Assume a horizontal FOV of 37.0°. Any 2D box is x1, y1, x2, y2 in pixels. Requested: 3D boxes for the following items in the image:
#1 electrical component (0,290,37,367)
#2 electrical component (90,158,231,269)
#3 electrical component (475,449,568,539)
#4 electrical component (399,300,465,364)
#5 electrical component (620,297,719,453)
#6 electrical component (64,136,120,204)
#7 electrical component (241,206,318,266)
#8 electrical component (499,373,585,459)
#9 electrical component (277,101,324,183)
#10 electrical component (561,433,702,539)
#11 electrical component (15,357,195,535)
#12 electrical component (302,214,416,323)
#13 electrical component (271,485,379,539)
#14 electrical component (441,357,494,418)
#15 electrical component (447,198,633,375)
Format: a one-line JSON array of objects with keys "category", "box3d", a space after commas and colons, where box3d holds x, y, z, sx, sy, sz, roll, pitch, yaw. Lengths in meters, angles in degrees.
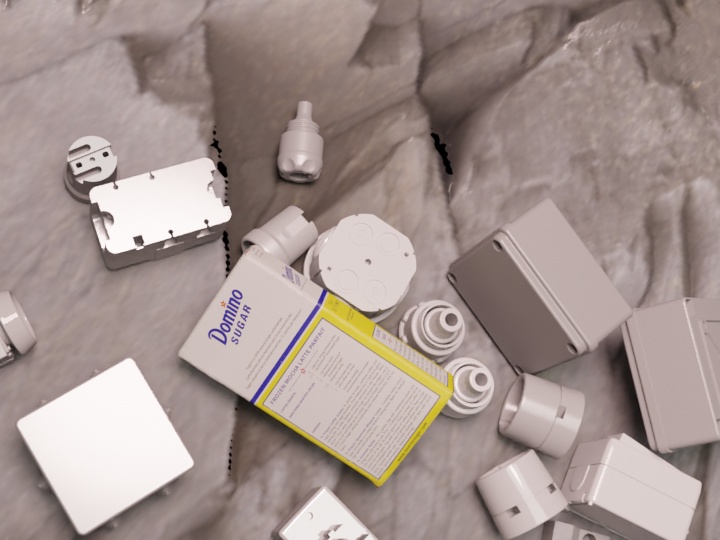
[{"category": "electrical component", "box3d": [-0.256, 0.044, 0.734, 0.055, 0.048, 0.066, -28, 85, -11]}, {"category": "electrical component", "box3d": [-0.145, -0.039, 0.777, 0.089, 0.056, 0.050, -18, 81, -18]}, {"category": "electrical component", "box3d": [0.118, 0.165, 0.794, 0.055, 0.055, 0.047, -27, 81, -19]}, {"category": "electrical component", "box3d": [0.059, 0.043, 0.805, 0.048, 0.062, 0.048, 3, 76, -13]}, {"category": "electrical component", "box3d": [0.256, 0.079, 0.823, 0.109, 0.056, 0.108, 4, 71, -52]}, {"category": "electrical component", "box3d": [-0.194, -0.073, 0.778, 0.040, 0.046, 0.040, 3, 76, -14]}, {"category": "electrical component", "box3d": [-0.059, -0.021, 0.804, 0.046, 0.040, 0.040, -41, 89, -25]}, {"category": "electrical component", "box3d": [0.136, 0.109, 0.813, 0.047, 0.055, 0.055, 22, 72, -4]}, {"category": "electrical component", "box3d": [-0.045, -0.100, 0.829, 0.035, 0.035, 0.061, 8, 72, -12]}, {"category": "electrical component", "box3d": [0.209, 0.169, 0.812, 0.096, 0.062, 0.061, 27, 71, -6]}, {"category": "electrical component", "box3d": [-0.173, 0.120, 0.733, 0.100, 0.048, 0.099, -30, 85, -19]}, {"category": "electrical component", "box3d": [0.000, 0.000, 0.807, 0.080, 0.051, 0.080, 3, 76, -13]}, {"category": "electrical component", "box3d": [-0.011, 0.194, 0.742, 0.083, 0.076, 0.047, 46, 70, 0]}, {"category": "electrical component", "box3d": [0.079, 0.086, 0.799, 0.043, 0.062, 0.043, 4, 75, -14]}, {"category": "electrical component", "box3d": [0.132, 0.016, 0.806, 0.056, 0.109, 0.108, -35, 87, -22]}]
